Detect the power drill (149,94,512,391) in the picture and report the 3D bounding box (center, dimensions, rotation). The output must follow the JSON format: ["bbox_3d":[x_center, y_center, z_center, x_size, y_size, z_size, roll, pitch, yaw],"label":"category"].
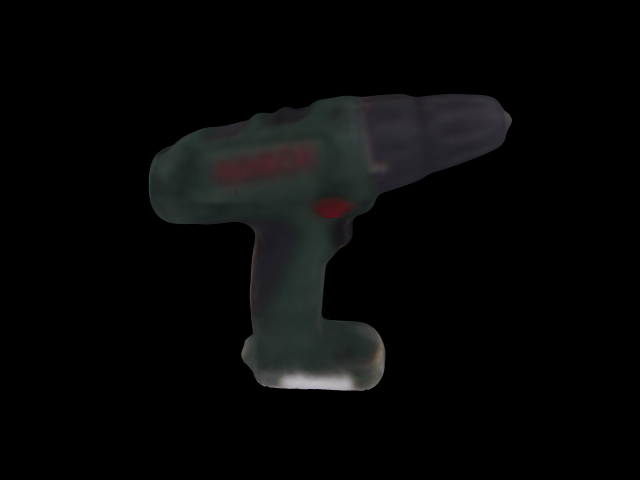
[{"bbox_3d":[0.004,0.001,0.400,0.229,0.208,0.075,1,28,2],"label":"power drill"}]
